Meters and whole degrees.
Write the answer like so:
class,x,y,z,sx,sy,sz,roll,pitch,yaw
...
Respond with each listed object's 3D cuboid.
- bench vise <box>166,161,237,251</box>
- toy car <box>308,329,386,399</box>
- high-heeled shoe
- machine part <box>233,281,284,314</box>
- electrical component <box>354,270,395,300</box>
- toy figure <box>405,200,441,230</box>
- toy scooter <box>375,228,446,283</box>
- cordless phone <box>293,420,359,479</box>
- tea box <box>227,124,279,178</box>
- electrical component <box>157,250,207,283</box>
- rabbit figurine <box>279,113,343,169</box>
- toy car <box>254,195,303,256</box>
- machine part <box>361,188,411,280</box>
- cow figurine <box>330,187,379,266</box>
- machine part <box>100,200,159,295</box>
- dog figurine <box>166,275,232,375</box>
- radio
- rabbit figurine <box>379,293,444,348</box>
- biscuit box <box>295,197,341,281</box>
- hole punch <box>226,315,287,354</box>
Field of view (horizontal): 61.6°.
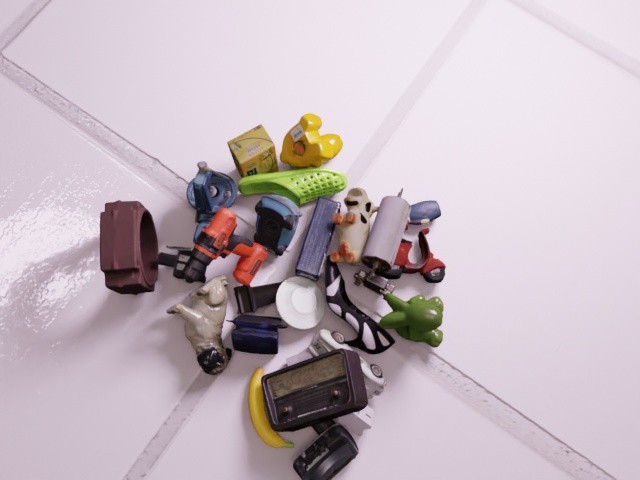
class,x,y,z,sx,sy,sz,roll,pitch,yaw
bench vise,-0.268,-0.087,1.267,0.129,0.240,0.223,18,61,6
toy car,0.064,0.289,1.249,0.202,0.056,0.073,41,119,5
high-heeled shoe,0.093,0.151,1.282,0.145,0.086,0.248,-8,88,5
machine part,-0.139,0.133,1.310,0.139,0.039,0.084,-11,72,-2
electrical component,0.128,0.108,1.297,0.102,0.078,0.045,29,70,4
toy figure,0.226,-0.058,1.350,0.154,0.064,0.057,-16,115,0
toy scooter,0.220,0.033,1.321,0.184,0.075,0.135,5,77,-3
cordless phone,-0.016,0.455,1.226,0.146,0.088,0.184,-40,69,-8
tea box,-0.161,-0.203,1.320,0.098,0.169,0.068,-31,80,-6
electrical component,-0.334,0.060,1.317,0.119,0.047,0.075,7,77,1
rabbit figurine,-0.011,-0.222,1.347,0.162,0.173,0.122,-44,75,35
toy car,-0.095,-0.045,1.314,0.109,0.161,0.103,26,39,18
machine part,0.157,-0.016,1.268,0.079,0.079,0.243,19,68,3
cow figurine,0.091,-0.033,1.309,0.086,0.127,0.195,-5,79,39
machine part,-0.437,0.020,1.247,0.087,0.201,0.201,-3,77,-4
dog figurine,-0.248,0.200,1.273,0.172,0.121,0.190,-37,97,-10
radio,-0.013,0.335,1.187,0.230,0.073,0.131,-25,62,24
rabbit figurine,0.223,0.170,1.239,0.159,0.170,0.121,14,77,2
biscuit box,-0.003,-0.004,1.323,0.063,0.059,0.202,17,72,3
hole punch,-0.148,0.224,1.253,0.142,0.116,0.092,8,85,1
